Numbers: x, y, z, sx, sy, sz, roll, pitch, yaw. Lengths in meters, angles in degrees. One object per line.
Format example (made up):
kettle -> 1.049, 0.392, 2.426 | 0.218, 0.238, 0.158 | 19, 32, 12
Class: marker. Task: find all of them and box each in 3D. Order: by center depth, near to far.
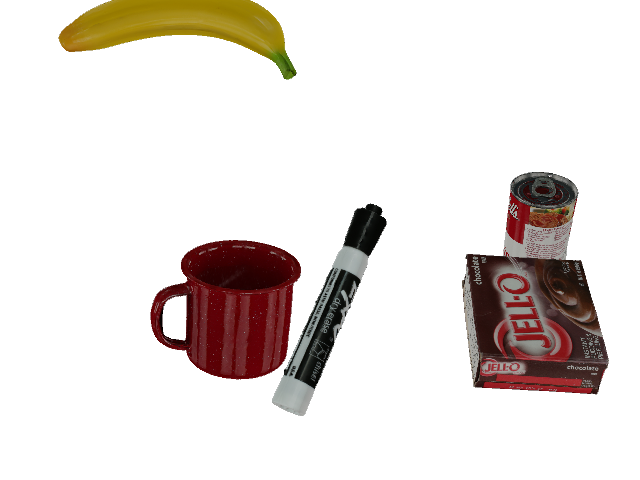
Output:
marker -> 0.006, 0.035, 0.572 | 0.020, 0.121, 0.020 | 22, -15, 6

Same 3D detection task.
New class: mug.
mug -> -0.075, 0.057, 0.833 | 0.117, 0.081, 0.093 | -7, 27, -25

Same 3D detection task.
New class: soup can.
soup can -> 0.227, -0.011, 1.108 | 0.068, 0.102, 0.068 | 0, 34, 0

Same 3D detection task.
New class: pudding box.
pudding box -> 0.152, 0.059, 0.779 | 0.090, 0.039, 0.113 | 4, 37, -2

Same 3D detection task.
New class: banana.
banana -> -0.115, -0.179, 0.890 | 0.198, 0.069, 0.037 | 6, -34, 0
